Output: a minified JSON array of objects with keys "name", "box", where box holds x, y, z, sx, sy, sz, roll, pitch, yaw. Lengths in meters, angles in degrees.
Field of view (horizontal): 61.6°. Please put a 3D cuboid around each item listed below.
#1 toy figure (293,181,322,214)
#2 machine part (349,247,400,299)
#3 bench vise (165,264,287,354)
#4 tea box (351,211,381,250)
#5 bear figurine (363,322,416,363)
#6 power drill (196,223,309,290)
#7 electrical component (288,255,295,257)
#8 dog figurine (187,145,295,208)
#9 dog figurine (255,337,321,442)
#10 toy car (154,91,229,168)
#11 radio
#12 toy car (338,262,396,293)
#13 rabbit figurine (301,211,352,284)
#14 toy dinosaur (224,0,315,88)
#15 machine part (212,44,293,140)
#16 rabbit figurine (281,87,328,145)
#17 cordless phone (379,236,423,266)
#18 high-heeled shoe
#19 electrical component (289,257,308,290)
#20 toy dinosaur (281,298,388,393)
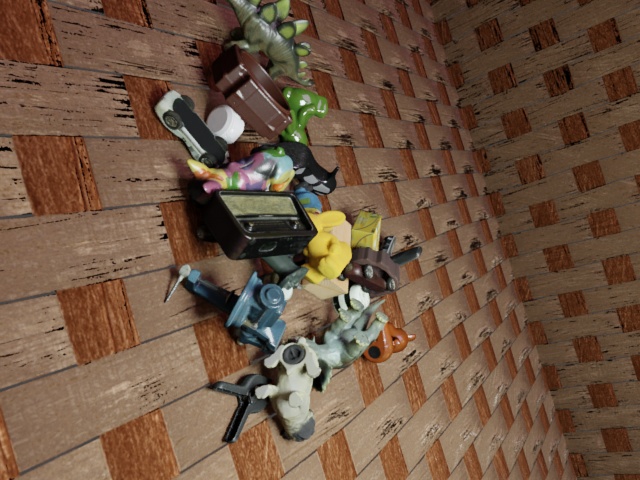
[{"name":"toy figure","box":[-0.036,-0.059,1.398,0.082,0.089,0.180,10,57,-40]},{"name":"machine part","box":[0.133,0.092,1.495,0.179,0.179,0.056,47,37,-33]},{"name":"bench vise","box":[-0.171,0.125,1.057,0.240,0.223,0.129,29,63,-5]},{"name":"tea box","box":[0.130,0.014,1.545,0.098,0.068,0.169,-61,159,-49]},{"name":"bear figurine","box":[0.188,0.273,1.534,0.196,0.120,0.132,-18,86,-59]},{"name":"power drill","box":[-0.136,0.028,1.168,0.207,0.086,0.232,44,30,15]},{"name":"electrical component","box":[-0.084,-0.021,1.316,0.075,0.048,0.119,4,56,-54]},{"name":"dog figurine","box":[-0.177,-0.136,1.139,0.108,0.191,0.219,57,22,18]},{"name":"dog figurine","box":[-0.046,0.322,1.151,0.172,0.121,0.190,-55,148,-29]},{"name":"toy car","box":[-0.270,-0.229,1.156,0.201,0.056,0.073,52,44,-33]},{"name":"radio","box":[-0.119,-0.034,1.118,0.229,0.073,0.131,-5,53,-48]},{"name":"toy car","box":[0.124,0.097,1.387,0.202,0.089,0.053,27,58,-52]},{"name":"rabbit figurine","box":[-0.003,-0.004,1.276,0.173,0.122,0.162,46,65,-10]},{"name":"toy dinosaur","box":[-0.142,-0.527,1.356,0.470,0.199,0.105,31,48,-48]},{"name":"machine part","box":[-0.159,-0.355,1.287,0.200,0.087,0.202,43,20,-37]},{"name":"rabbit figurine","box":[-0.061,-0.318,1.454,0.159,0.121,0.170,16,76,-57]},{"name":"cordless phone","box":[0.239,0.035,1.660,0.088,0.184,0.146,54,37,-18]},{"name":"high-heeled shoe","box":[-0.060,-0.186,1.462,0.249,0.145,0.086,14,61,-20]},{"name":"electrical component","box":[-0.061,0.079,1.326,0.078,0.045,0.102,59,35,-22]},{"name":"toy dinosaur","box":[0.057,0.253,1.321,0.131,0.192,0.404,46,21,18]}]
